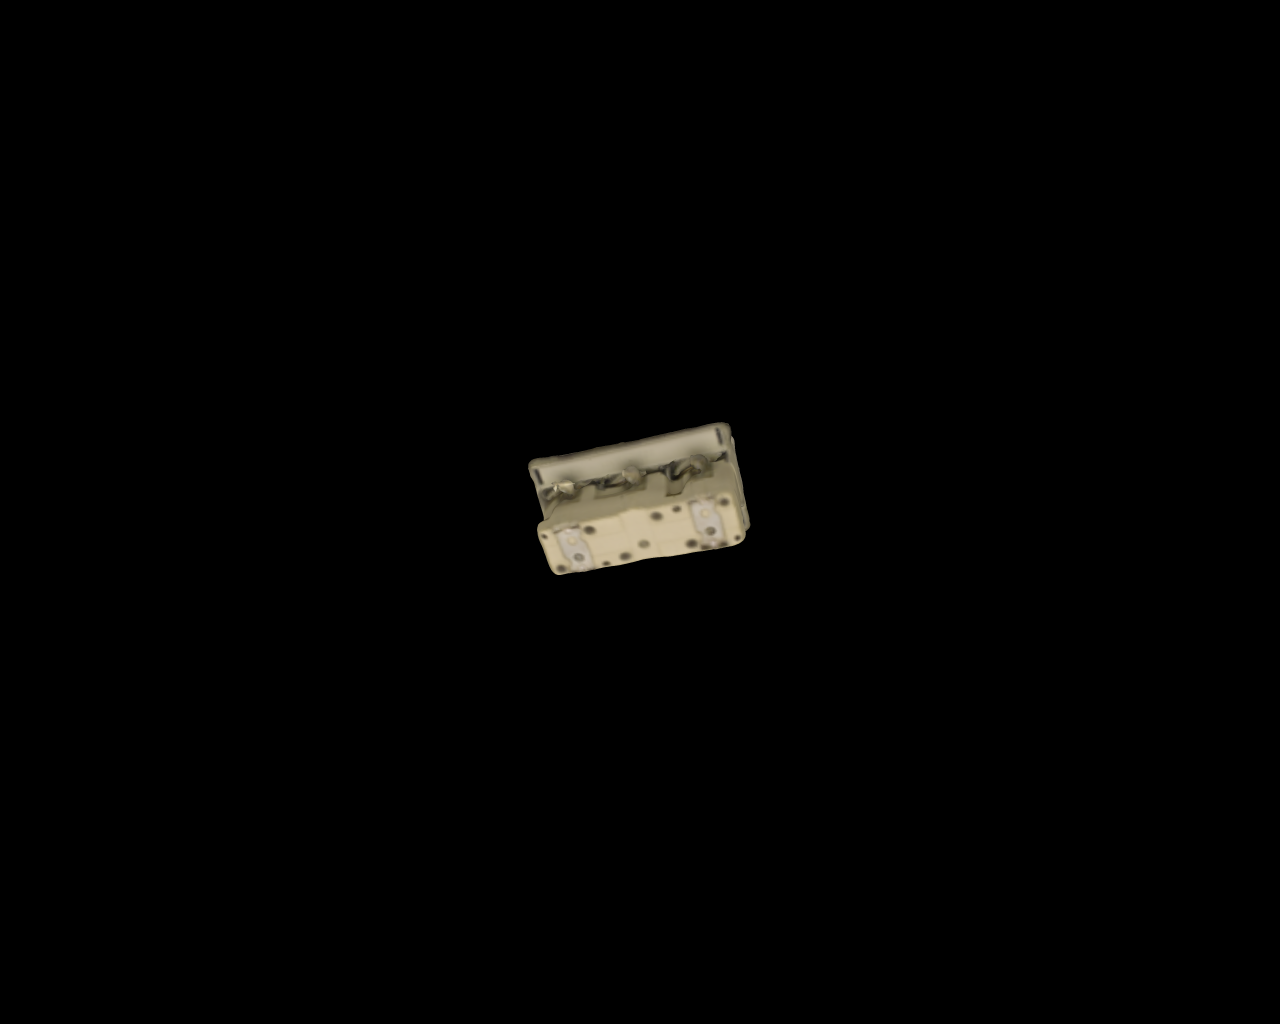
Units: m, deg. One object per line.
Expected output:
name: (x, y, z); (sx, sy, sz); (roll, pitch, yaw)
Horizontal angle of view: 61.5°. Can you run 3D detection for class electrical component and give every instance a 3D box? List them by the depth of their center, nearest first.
electrical component: (0.001, -0.003, 0.650); (0.121, 0.078, 0.063); (-10, 36, 8)
